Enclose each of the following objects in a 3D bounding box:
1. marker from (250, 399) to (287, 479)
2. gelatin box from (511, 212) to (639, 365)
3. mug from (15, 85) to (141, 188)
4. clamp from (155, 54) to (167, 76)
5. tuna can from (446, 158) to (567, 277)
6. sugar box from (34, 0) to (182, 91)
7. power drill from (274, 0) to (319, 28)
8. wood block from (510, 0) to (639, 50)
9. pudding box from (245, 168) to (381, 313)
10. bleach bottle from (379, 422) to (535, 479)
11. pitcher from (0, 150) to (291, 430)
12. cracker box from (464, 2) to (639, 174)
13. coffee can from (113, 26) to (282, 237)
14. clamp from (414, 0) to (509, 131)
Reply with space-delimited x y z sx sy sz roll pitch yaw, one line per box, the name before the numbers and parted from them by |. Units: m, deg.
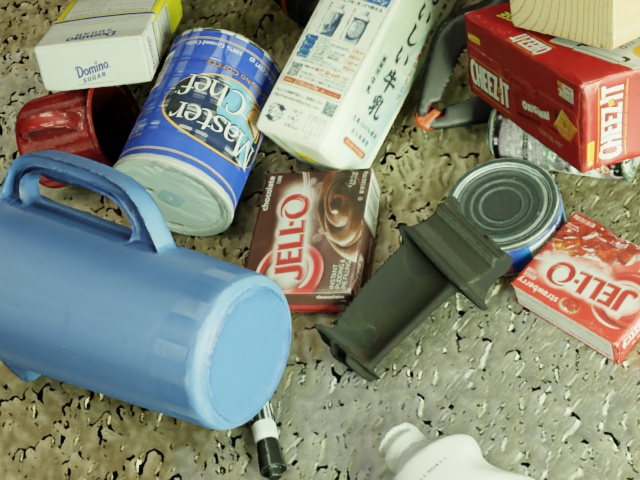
marker | -0.044 0.116 0.759 0.020 0.020 0.121 -21 51 6
gelatin box | 0.188 0.031 0.723 0.073 0.030 0.089 -46 52 -14
mug | -0.214 -0.092 0.921 0.082 0.117 0.093 -11 85 20
clamp | -0.207 -0.179 1.026 0.120 0.039 0.171 -24 47 -6
tuna can | 0.134 -0.018 0.777 0.086 0.033 0.086 -11 52 14
sugar box | -0.179 -0.182 0.931 0.093 0.048 0.176 -5 31 6
power drill | 0.025 -0.278 0.954 0.188 0.057 0.185 -50 45 11
wood block | 0.231 -0.208 0.708 0.205 0.090 0.091 -25 34 -26
pudding box | -0.005 0.001 0.815 0.090 0.039 0.113 -1 56 21
bleach bottle | 0.129 0.186 0.614 0.102 0.068 0.251 -40 49 -11
pitcher | -0.144 0.041 0.762 0.243 0.149 0.145 14 64 32
cracker box | 0.232 -0.128 0.736 0.213 0.072 0.164 -17 31 -12
coffee can | -0.099 -0.089 0.876 0.103 0.102 0.140 4 57 24
clamp | 0.149 -0.170 0.841 0.210 0.036 0.164 -37 91 1
